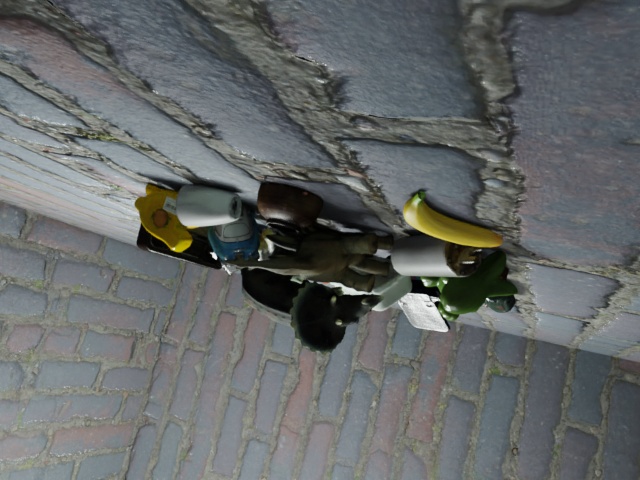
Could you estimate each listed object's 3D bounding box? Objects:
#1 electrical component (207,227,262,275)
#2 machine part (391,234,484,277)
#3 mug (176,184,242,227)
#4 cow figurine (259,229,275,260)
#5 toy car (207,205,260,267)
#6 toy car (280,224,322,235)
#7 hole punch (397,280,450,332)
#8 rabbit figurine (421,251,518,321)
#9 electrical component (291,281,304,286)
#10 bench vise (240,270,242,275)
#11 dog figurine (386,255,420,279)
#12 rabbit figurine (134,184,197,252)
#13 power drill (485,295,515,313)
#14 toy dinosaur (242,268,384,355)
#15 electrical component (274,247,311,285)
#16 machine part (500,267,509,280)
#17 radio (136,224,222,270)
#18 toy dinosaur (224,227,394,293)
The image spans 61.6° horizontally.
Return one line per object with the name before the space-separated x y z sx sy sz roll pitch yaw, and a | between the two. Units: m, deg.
electrical component | -0.199 0.019 1.350 0.134 0.058 0.114 -26 136 8
machine part | 0.198 0.025 0.935 0.079 0.079 0.243 18 170 -21
mug | -0.200 -0.061 1.021 0.107 0.080 0.109 5 176 22
cow figurine | -0.181 -0.003 1.243 0.168 0.068 0.098 29 145 23
toy car | -0.181 -0.021 1.111 0.109 0.102 0.162 -9 -144 -11
toy car | -0.002 -0.003 1.154 0.202 0.053 0.089 19 173 -38
hole punch | 0.234 0.123 1.153 0.142 0.092 0.115 4 135 53
rabbit figurine | 0.269 0.091 0.968 0.159 0.121 0.170 -19 -175 17
electrical component | -0.050 0.102 1.183 0.063 0.021 0.094 33 -175 -13
bench vise | -0.137 0.078 1.510 0.224 0.129 0.240 38 -175 35
dog figurine | 0.181 0.095 1.315 0.191 0.108 0.219 17 173 -24
rabbit figurine | -0.308 -0.052 1.145 0.163 0.121 0.173 15 -170 15
power drill | 0.379 0.138 1.340 0.208 0.086 0.232 14 170 19
toy dinosaur | -0.071 0.108 1.045 0.405 0.131 0.192 18 179 30
electrical component | -0.047 0.061 1.206 0.074 0.047 0.119 27 -175 -45
machine part | 0.306 0.073 1.132 0.179 0.056 0.179 13 170 2
radio | -0.341 -0.011 1.369 0.229 0.131 0.073 21 171 -36
toy dinosaur | 0.008 0.030 0.963 0.199 0.105 0.471 7 -178 21
